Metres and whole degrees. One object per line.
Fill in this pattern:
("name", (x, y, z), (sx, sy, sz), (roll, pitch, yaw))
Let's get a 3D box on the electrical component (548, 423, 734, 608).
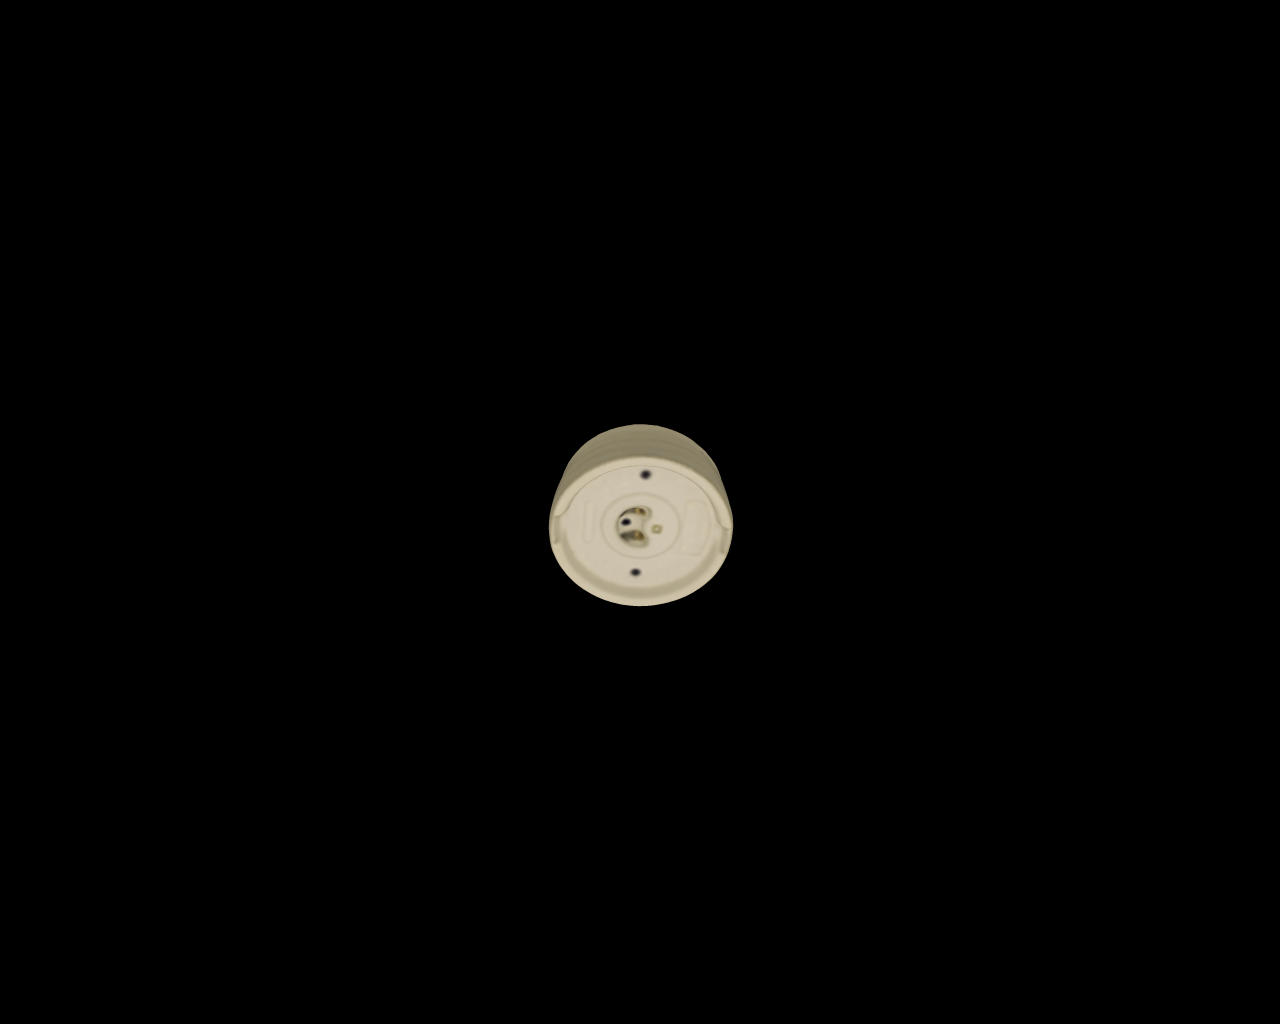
("electrical component", (0.001, -0.003, 0.650), (0.108, 0.108, 0.060), (0, 34, 0))
